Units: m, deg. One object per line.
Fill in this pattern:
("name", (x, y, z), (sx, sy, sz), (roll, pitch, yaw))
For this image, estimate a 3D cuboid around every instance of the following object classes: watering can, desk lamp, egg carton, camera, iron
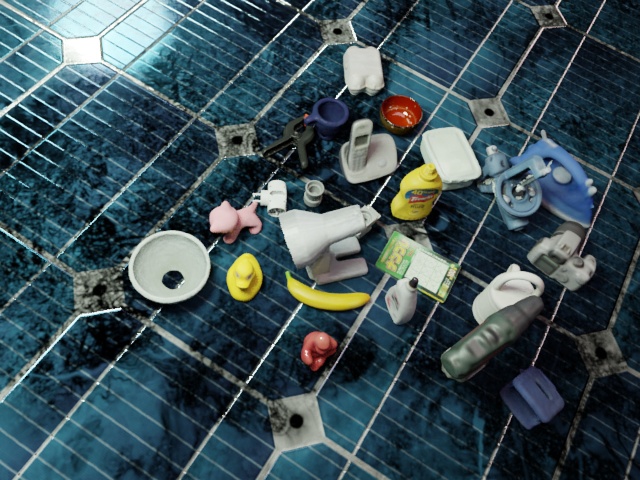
("watering can", (0.408, 0.127, 1.222), (0.101, 0.194, 0.173), (-1, 62, -8))
("desk lamp", (0.011, 0.004, 1.220), (0.203, 0.213, 0.118), (-12, 64, -14))
("egg carton", (0.118, -0.467, 1.571), (0.107, 0.069, 0.150), (-1, 62, -8))
("camera", (0.593, 0.023, 1.358), (0.143, 0.101, 0.137), (38, 63, 13))
("iron", (0.609, -0.156, 1.433), (0.119, 0.141, 0.258), (-34, 71, -23))

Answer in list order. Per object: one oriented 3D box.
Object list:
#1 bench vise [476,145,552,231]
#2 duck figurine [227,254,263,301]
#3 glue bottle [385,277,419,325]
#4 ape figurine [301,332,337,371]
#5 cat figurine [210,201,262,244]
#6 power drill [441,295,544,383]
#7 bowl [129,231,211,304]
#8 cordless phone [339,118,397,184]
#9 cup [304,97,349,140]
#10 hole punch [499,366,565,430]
("bench vise", (0.454, -0.149, 1.362), (0.122, 0.220, 0.207), (-32, 71, -22))
("duck figurine", (-0.162, 0.070, 1.232), (0.077, 0.086, 0.104), (8, 61, -4))
("glue bottle", (0.179, 0.116, 1.207), (0.037, 0.173, 0.078), (-16, 65, -16))
("ape figurine", (0.000, 0.218, 1.172), (0.078, 0.092, 0.076), (-7, 63, -12))
("cat figurine", (-0.192, -0.050, 1.274), (0.128, 0.118, 0.067), (-25, 68, -20))
("power drill", (0.330, 0.210, 1.158), (0.230, 0.208, 0.075), (-31, 70, -22))
("bowl", (-0.316, 0.068, 1.218), (0.167, 0.075, 0.167), (4, 61, -6))
("cordless phone", (0.124, -0.227, 1.377), (0.148, 0.185, 0.094), (-19, 66, -17))
("cup", (0.011, -0.294, 1.448), (0.118, 0.095, 0.091), (-21, 67, -18))
("hole punch", (0.444, 0.318, 1.183), (0.101, 0.091, 0.108), (-29, 69, -21))
